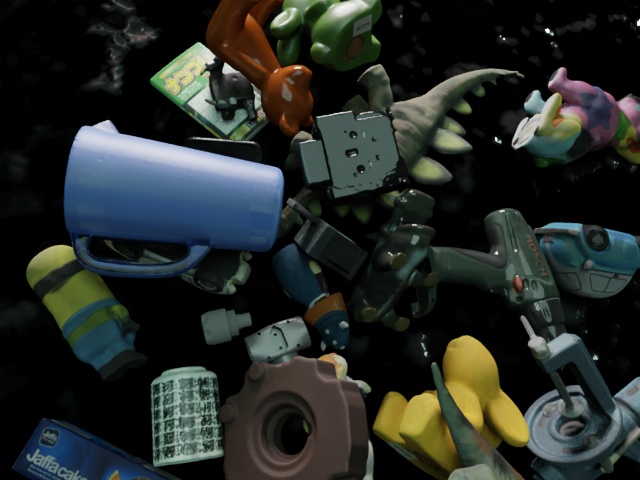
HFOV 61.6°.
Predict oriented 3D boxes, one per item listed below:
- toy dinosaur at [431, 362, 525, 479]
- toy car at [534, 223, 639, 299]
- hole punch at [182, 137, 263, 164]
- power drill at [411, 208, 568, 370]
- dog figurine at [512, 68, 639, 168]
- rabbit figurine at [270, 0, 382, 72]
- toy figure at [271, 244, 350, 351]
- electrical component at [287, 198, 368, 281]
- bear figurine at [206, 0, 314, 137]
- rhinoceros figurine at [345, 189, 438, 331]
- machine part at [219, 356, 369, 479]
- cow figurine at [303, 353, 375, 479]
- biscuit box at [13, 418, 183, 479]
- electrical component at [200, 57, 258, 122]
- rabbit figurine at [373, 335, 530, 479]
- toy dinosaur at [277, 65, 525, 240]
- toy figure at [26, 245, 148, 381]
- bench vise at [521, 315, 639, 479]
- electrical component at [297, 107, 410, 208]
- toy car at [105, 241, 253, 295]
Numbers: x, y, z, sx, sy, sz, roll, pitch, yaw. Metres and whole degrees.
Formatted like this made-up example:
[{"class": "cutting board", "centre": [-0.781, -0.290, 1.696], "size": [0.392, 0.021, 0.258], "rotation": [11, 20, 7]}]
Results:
[{"class": "toy dinosaur", "centre": [0.189, 0.338, 0.558], "size": [0.192, 0.131, 0.404], "rotation": [11, 80, -36]}, {"class": "toy car", "centre": [0.390, 0.033, 0.777], "size": [0.162, 0.109, 0.103], "rotation": [12, 90, -15]}, {"class": "hole punch", "centre": [-0.136, -0.084, 0.756], "size": [0.142, 0.092, 0.115], "rotation": [4, 99, -10]}, {"class": "power drill", "centre": [0.231, 0.066, 0.744], "size": [0.207, 0.086, 0.232], "rotation": [-3, 68, -5]}, {"class": "dog figurine", "centre": [0.437, -0.167, 0.852], "size": [0.219, 0.108, 0.191], "rotation": [25, 67, -1]}, {"class": "rabbit figurine", "centre": [-0.005, -0.341, 0.868], "size": [0.159, 0.121, 0.170], "rotation": [-38, 60, -12]}, {"class": "toy figure", "centre": [-0.005, 0.075, 0.715], "size": [0.058, 0.064, 0.154], "rotation": [-29, 74, -29]}, {"class": "electrical component", "centre": [-0.001, -0.002, 0.703], "size": [0.119, 0.075, 0.047], "rotation": [32, 93, -26]}, {"class": "bear figurine", "centre": [-0.066, -0.252, 0.763], "size": [0.196, 0.132, 0.120], "rotation": [45, 30, 1]}, {"class": "rhinoceros figurine", "centre": [0.099, 0.027, 0.705], "size": [0.073, 0.112, 0.190], "rotation": [19, 102, -21]}, {"class": "machine part", "centre": [-0.031, 0.216, 0.599], "size": [0.179, 0.056, 0.179], "rotation": [-10, 65, 24]}, {"class": "cow figurine", "centre": [0.031, 0.226, 0.653], "size": [0.068, 0.098, 0.167], "rotation": [-14, 62, 30]}, {"class": "biscuit box", "centre": [-0.234, 0.272, 0.607], "size": [0.203, 0.059, 0.063], "rotation": [25, 68, 2]}, {"class": "electrical component", "centre": [-0.138, -0.225, 0.805], "size": [0.078, 0.045, 0.102], "rotation": [-7, 69, -12]}, {"class": "rabbit figurine", "centre": [0.175, 0.204, 0.663], "size": [0.162, 0.122, 0.173], "rotation": [33, 61, 1]}, {"class": "toy dinosaur", "centre": [0.112, -0.149, 0.802], "size": [0.471, 0.105, 0.198], "rotation": [-43, 88, -11]}, {"class": "toy figure", "centre": [-0.284, 0.085, 0.657], "size": [0.082, 0.089, 0.180], "rotation": [-30, 73, -26]}, {"class": "bench vise", "centre": [0.335, 0.199, 0.660], "size": [0.224, 0.129, 0.240], "rotation": [-33, 107, 6]}, {"class": "electrical component", "centre": [0.040, -0.106, 0.706], "size": [0.134, 0.058, 0.115], "rotation": [-13, 81, -8]}, {"class": "toy car", "centre": [-0.189, 0.011, 0.719], "size": [0.202, 0.056, 0.073], "rotation": [23, 61, 0]}]
